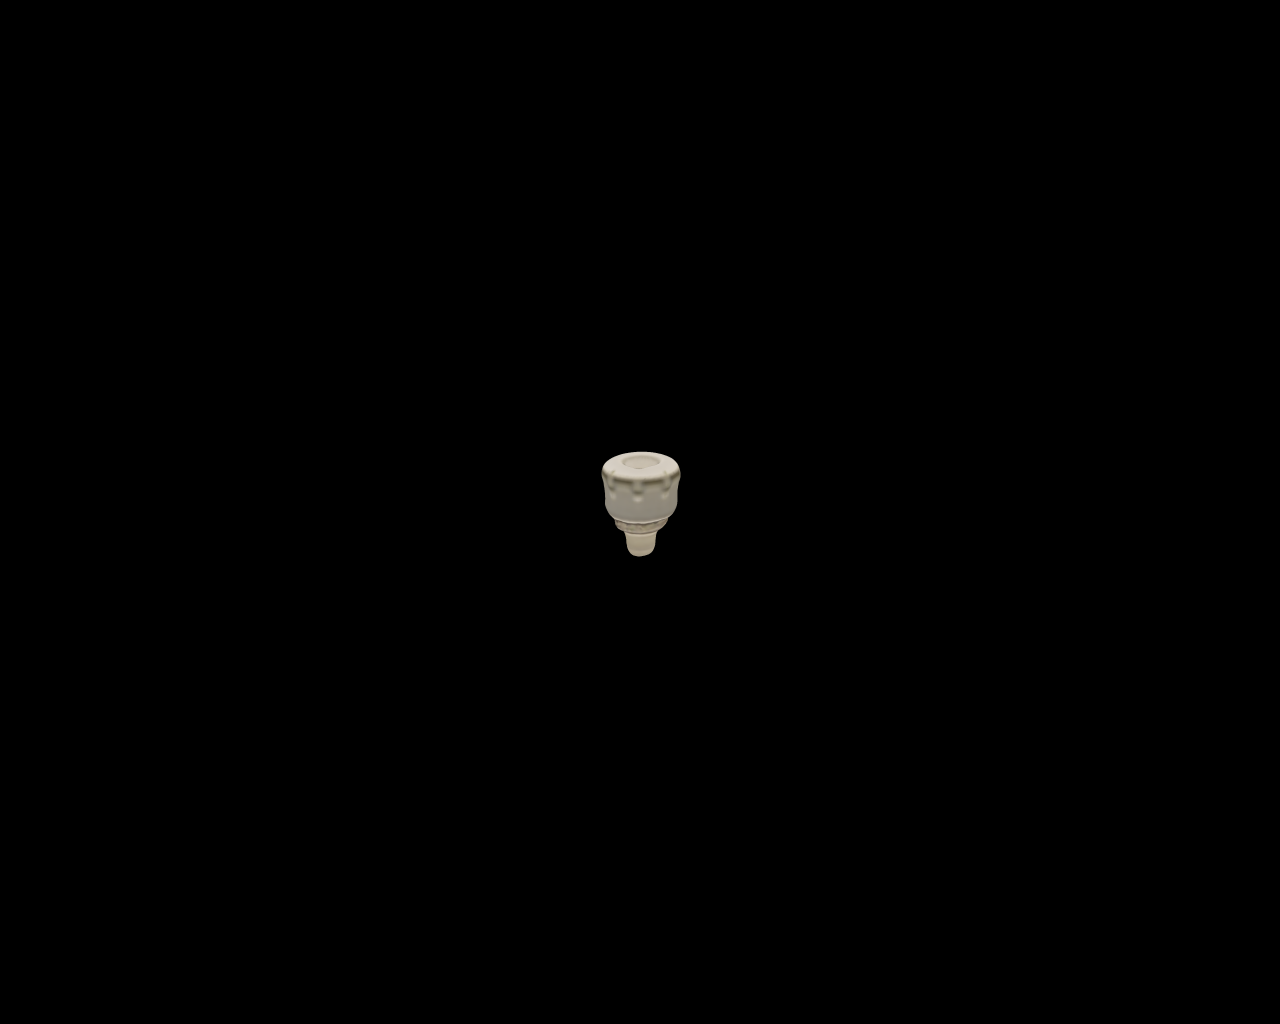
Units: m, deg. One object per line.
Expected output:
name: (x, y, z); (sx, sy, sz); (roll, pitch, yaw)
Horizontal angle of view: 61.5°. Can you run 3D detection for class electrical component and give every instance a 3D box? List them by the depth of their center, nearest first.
electrical component: (0.001, -0.003, 0.650); (0.048, 0.062, 0.048); (0, 20, 0)
